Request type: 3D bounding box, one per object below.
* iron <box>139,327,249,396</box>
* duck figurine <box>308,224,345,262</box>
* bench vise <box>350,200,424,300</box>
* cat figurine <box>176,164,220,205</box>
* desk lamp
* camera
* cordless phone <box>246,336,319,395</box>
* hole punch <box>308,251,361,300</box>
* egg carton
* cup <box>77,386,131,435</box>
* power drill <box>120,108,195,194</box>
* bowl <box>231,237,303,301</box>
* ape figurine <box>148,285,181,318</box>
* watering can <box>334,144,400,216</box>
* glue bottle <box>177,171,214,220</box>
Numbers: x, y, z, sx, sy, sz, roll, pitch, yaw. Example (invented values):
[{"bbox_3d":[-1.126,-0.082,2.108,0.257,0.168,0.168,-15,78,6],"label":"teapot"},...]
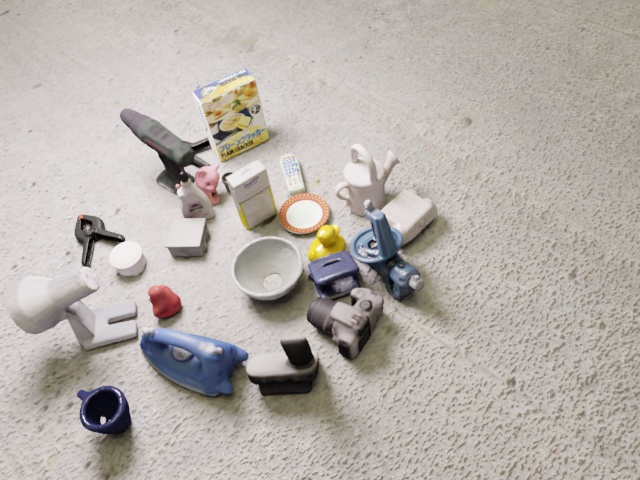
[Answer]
[{"bbox_3d":[-0.289,0.227,1.194,0.257,0.142,0.119,13,57,16],"label":"iron"},{"bbox_3d":[0.012,0.005,1.355,0.077,0.086,0.105,36,65,28],"label":"duck figurine"},{"bbox_3d":[0.154,0.013,1.250,0.206,0.220,0.122,26,61,23],"label":"bench vise"},{"bbox_3d":[-0.310,-0.145,1.482,0.128,0.118,0.067,-19,54,-7],"label":"cat figurine"},{"bbox_3d":[-0.530,0.144,1.238,0.203,0.214,0.117,-15,54,-4],"label":"desk lamp"},{"bbox_3d":[0.049,0.158,1.230,0.136,0.101,0.143,23,60,22],"label":"camera"},{"bbox_3d":[-0.079,0.232,1.138,0.147,0.185,0.094,-8,53,1],"label":"cordless phone"},{"bbox_3d":[0.029,0.071,1.302,0.109,0.091,0.101,-20,54,-8],"label":"hole punch"},{"bbox_3d":[0.208,-0.055,1.386,0.107,0.069,0.150,35,65,27],"label":"egg carton"},{"bbox_3d":[-0.431,0.347,1.152,0.117,0.095,0.092,23,60,21],"label":"cup"},{"bbox_3d":[-0.411,-0.226,1.497,0.229,0.209,0.076,28,62,24],"label":"power drill"},{"bbox_3d":[-0.117,0.078,1.324,0.167,0.075,0.167,-3,54,4],"label":"bowl"},{"bbox_3d":[-0.361,0.133,1.302,0.076,0.092,0.078,11,56,14],"label":"ape figurine"},{"bbox_3d":[0.113,-0.161,1.397,0.100,0.194,0.173,30,63,25],"label":"watering can"},{"bbox_3d":[-0.319,-0.109,1.423,0.078,0.173,0.037,-23,54,-10],"label":"glue bottle"}]
